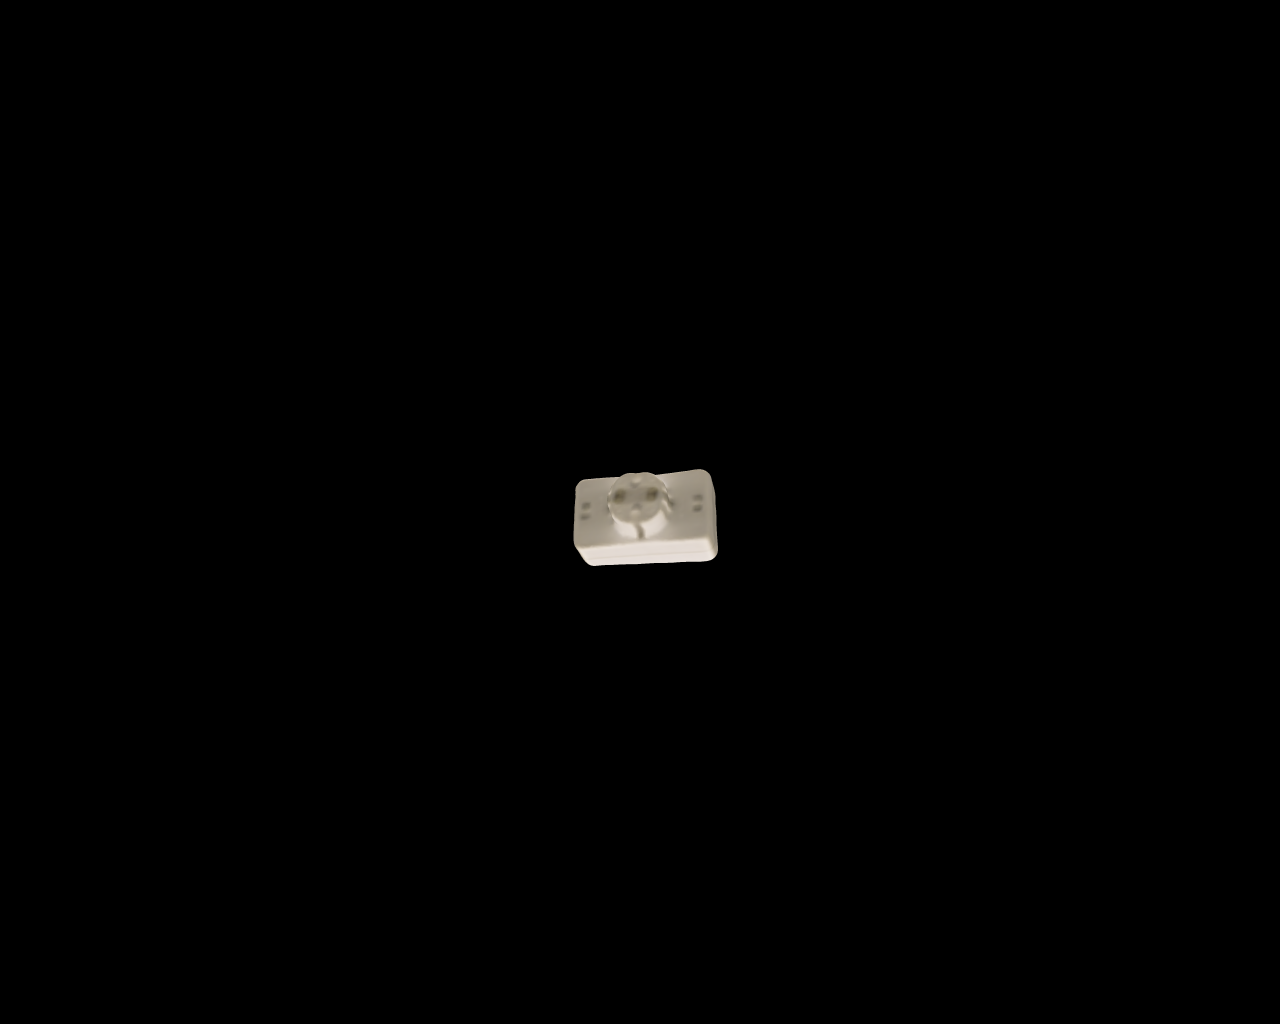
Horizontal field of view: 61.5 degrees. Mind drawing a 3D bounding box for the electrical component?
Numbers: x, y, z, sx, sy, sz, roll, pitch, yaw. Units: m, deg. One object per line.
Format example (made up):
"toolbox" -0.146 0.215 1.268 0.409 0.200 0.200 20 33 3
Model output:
"electrical component" 0.001 -0.003 0.650 0.083 0.047 0.075 -4 -23 9
